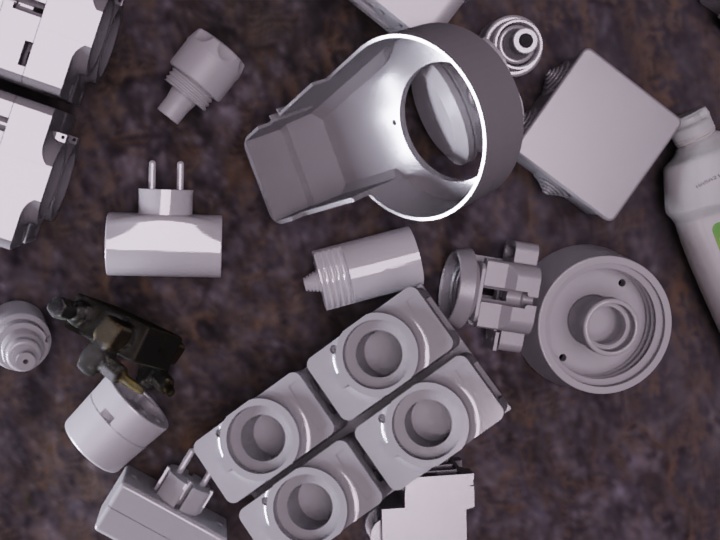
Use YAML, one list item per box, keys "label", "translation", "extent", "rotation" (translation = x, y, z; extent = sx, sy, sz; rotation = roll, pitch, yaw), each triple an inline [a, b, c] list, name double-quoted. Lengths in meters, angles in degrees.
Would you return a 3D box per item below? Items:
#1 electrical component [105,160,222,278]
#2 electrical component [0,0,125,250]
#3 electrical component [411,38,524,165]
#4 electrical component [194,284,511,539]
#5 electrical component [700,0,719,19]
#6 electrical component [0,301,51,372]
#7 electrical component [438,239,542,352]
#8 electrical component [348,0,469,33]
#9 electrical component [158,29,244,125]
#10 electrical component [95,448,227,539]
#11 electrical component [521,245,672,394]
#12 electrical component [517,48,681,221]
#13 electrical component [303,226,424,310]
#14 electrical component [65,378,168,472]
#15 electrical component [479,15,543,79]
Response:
- label: "electrical component"
  translation: [-0.133, -0.035, 0.734]
  extent: [0.077, 0.044, 0.079]
  rotation: [1, 95, -8]
- label: "electrical component"
  translation: [-0.207, -0.111, 0.686]
  extent: [0.060, 0.105, 0.186]
  rotation: [18, 92, -9]
- label: "electrical component"
  translation: [0.072, -0.117, 0.738]
  extent: [0.051, 0.080, 0.080]
  rotation: [-26, 98, -11]
- label: "electrical component"
  translation: [-0.006, 0.106, 0.725]
  extent: [0.186, 0.060, 0.105]
  rotation: [-37, 82, 8]
- label: "electrical component"
  translation: [0.300, -0.190, 0.776]
  extent: [0.089, 0.050, 0.055]
  rotation: [30, 90, -9]
- label: "electrical component"
  translation: [-0.226, 0.048, 0.716]
  extent: [0.040, 0.078, 0.040]
  rotation: [-6, 107, -21]
- label: "electrical component"
  translation: [0.090, 0.016, 0.763]
  extent: [0.057, 0.058, 0.078]
  rotation: [9, 94, -11]
- label: "electrical component"
  translation: [0.017, -0.205, 0.723]
  extent: [0.113, 0.078, 0.057]
  rotation: [37, 92, -9]
- label: "electrical component"
  translation: [-0.112, -0.128, 0.729]
  extent: [0.043, 0.043, 0.062]
  rotation: [38, 90, -9]
- label: "electrical component"
  translation: [-0.128, 0.161, 0.750]
  extent: [0.083, 0.047, 0.075]
  rotation: [31, 90, -9]
- label: "electrical component"
  translation: [0.171, 0.037, 0.774]
  extent: [0.108, 0.060, 0.108]
  rotation: [-1, 95, -8]
- label: "electrical component"
  translation: [0.163, -0.095, 0.767]
  extent: [0.100, 0.048, 0.099]
  rotation: [35, 90, -9]
- label: "electrical component"
  translation: [0.000, 0.000, 0.756]
  extent: [0.081, 0.043, 0.043]
  rotation: [-15, 97, -6]
- label: "electrical component"
  translation: [-0.168, 0.105, 0.737]
  extent: [0.047, 0.055, 0.055]
  rotation: [-44, 99, 2]
- label: "electrical component"
  translation: [0.107, -0.155, 0.747]
  extent: [0.043, 0.062, 0.043]
  rotation: [-1, 95, -8]
